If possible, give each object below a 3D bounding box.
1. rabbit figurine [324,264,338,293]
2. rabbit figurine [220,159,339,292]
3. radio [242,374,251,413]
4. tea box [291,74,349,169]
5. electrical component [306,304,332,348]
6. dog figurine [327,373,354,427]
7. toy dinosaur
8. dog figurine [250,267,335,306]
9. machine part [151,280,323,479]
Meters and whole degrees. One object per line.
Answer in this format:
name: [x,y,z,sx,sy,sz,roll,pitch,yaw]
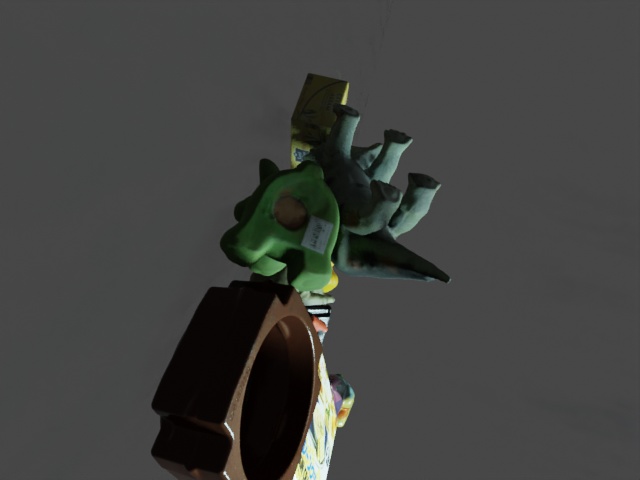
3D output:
rabbit figurine: [-0.002,-0.003,0.989,0.173,0.122,0.162,108,2,-58]
rabbit figurine: [-0.055,-0.019,0.629,0.170,0.121,0.159,142,-40,-66]
radio: [-0.134,0.301,0.720,0.131,0.073,0.229,-63,165,-74]
tea box: [-0.003,-0.169,0.861,0.169,0.068,0.098,98,7,-65]
electrical component: [-0.054,0.162,0.971,0.058,0.134,0.114,43,-53,55]
dog figurine: [-0.001,0.311,1.085,0.191,0.109,0.219,-45,152,-35]
toy dinosaur: [0.048,-0.033,0.682,0.405,0.131,0.192,-95,-156,-51]
dog figurine: [-0.051,0.006,0.811,0.172,0.121,0.190,19,67,-80]
machine part: [-0.075,0.158,0.557,0.200,0.087,0.201,69,34,-47]
